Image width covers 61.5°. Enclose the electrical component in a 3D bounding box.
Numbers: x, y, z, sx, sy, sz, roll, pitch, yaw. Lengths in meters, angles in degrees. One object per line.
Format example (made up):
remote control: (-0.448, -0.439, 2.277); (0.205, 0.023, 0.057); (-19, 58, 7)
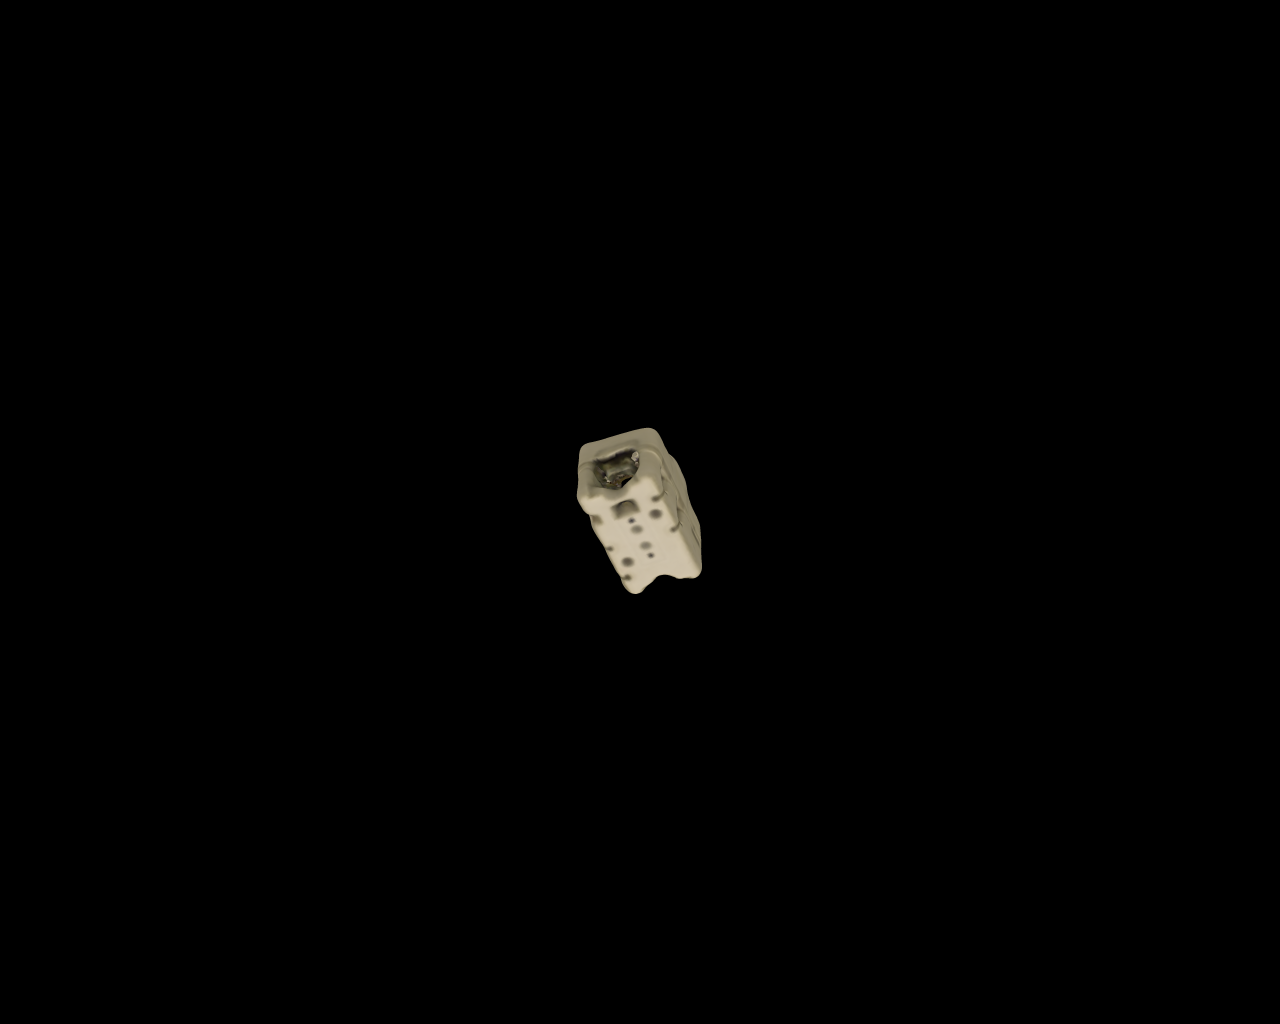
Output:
electrical component: (0.001, -0.003, 0.650); (0.050, 0.089, 0.056); (-16, 39, 13)
